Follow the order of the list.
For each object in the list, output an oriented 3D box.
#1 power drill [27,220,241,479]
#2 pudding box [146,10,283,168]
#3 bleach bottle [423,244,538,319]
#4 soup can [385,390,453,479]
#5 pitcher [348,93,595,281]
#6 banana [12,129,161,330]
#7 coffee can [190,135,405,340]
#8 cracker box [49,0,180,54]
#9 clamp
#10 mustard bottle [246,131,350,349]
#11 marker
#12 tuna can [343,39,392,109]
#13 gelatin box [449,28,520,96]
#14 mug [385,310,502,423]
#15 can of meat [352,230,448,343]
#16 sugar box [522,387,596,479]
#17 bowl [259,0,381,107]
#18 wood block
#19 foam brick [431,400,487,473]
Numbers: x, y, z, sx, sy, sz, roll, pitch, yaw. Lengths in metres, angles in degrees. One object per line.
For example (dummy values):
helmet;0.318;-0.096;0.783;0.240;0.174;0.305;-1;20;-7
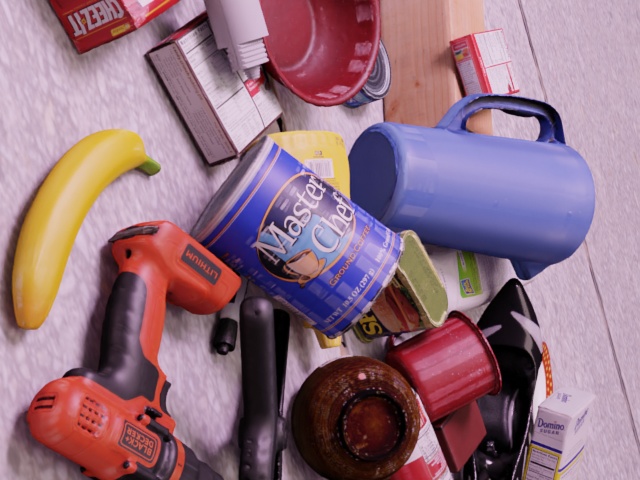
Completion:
power drill;-0.112;0.095;0.770;0.184;0.057;0.187;44;45;-41
pudding box;-0.087;-0.132;0.903;0.113;0.039;0.089;61;38;-18
bleach bottle;0.151;0.026;1.163;0.250;0.068;0.102;-13;85;-53
soup can;0.076;0.196;0.991;0.068;0.069;0.102;-39;110;-53
pitcher;0.150;-0.060;1.078;0.242;0.145;0.149;7;51;-32
banana;-0.168;-0.024;0.752;0.069;0.037;0.197;58;39;-25
coffee can;-0.018;-0.002;0.855;0.140;0.103;0.102;37;46;-11
cracker box;-0.167;-0.275;0.809;0.213;0.072;0.164;63;37;-20
clamp;-0.043;0.145;0.841;0.164;0.036;0.210;2;89;-85
mustard bottle;-0.007;0.001;0.949;0.096;0.058;0.191;-5;83;-43
marker;-0.069;0.040;0.884;0.020;0.020;0.121;41;48;-40
tuna can;0.038;-0.181;1.100;0.086;0.034;0.086;23;61;-50
gelatin box;0.177;-0.185;1.141;0.089;0.030;0.073;-25;98;-56
mug;0.111;0.119;1.043;0.117;0.081;0.093;52;-20;39
can of meat;0.064;0.044;1.013;0.102;0.084;0.057;59;38;-24
sugar box;0.256;0.257;1.180;0.093;0.048;0.176;-15;115;-59
bowl;-0.016;-0.199;0.961;0.161;0.055;0.162;-3;94;-47
wood block;0.129;-0.201;1.185;0.090;0.090;0.206;22;61;-51
foam brick;0.124;0.193;1.073;0.078;0.053;0.051;-37;108;-51
